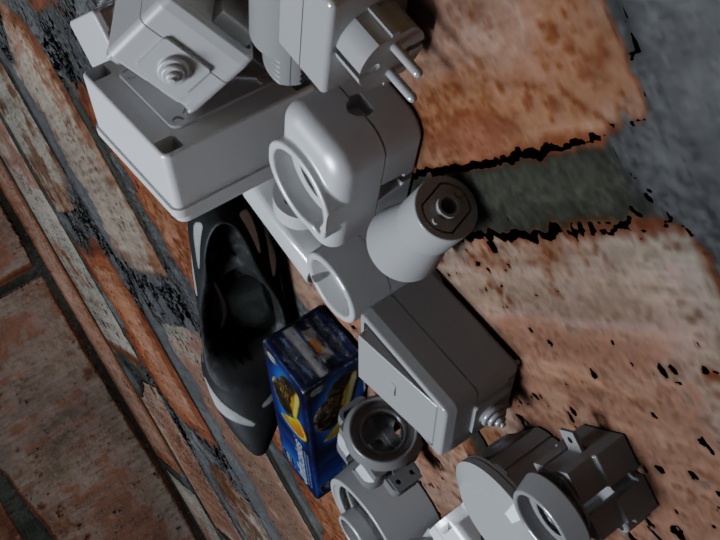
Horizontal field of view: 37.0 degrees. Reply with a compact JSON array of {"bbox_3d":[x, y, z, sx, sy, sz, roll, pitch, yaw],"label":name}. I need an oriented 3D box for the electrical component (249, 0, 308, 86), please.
[{"bbox_3d":[-0.037,-0.132,0.562,0.043,0.043,0.081,52,160,19],"label":"electrical component"}]

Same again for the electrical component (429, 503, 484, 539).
[{"bbox_3d":[0.085,0.184,0.730,0.055,0.050,0.089,53,161,15],"label":"electrical component"}]

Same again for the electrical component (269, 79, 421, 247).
[{"bbox_3d":[-0.010,-0.058,0.584,0.053,0.059,0.095,51,160,19],"label":"electrical component"}]

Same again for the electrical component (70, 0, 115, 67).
[{"bbox_3d":[-0.178,-0.168,0.846,0.100,0.048,0.099,15,133,63],"label":"electrical component"}]

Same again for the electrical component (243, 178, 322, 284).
[{"bbox_3d":[-0.038,-0.041,0.698,0.077,0.043,0.079,53,163,17],"label":"electrical component"}]

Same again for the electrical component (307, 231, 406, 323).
[{"bbox_3d":[0.000,0.000,0.665,0.055,0.047,0.055,49,159,26],"label":"electrical component"}]

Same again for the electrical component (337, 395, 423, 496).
[{"bbox_3d":[0.015,0.126,0.804,0.078,0.058,0.057,52,163,18],"label":"electrical component"}]

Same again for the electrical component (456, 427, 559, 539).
[{"bbox_3d":[0.097,0.134,0.624,0.080,0.051,0.080,48,158,27],"label":"electrical component"}]

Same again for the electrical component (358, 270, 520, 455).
[{"bbox_3d":[0.045,0.060,0.624,0.096,0.061,0.061,49,159,26],"label":"electrical component"}]

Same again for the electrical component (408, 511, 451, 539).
[{"bbox_3d":[0.062,0.231,0.837,0.061,0.062,0.096,54,160,11],"label":"electrical component"}]

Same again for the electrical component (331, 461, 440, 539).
[{"bbox_3d":[0.017,0.210,0.918,0.108,0.060,0.108,48,158,27],"label":"electrical component"}]

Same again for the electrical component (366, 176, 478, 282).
[{"bbox_3d":[0.034,-0.023,0.560,0.044,0.044,0.065,57,156,4],"label":"electrical component"}]

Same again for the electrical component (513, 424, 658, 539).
[{"bbox_3d":[0.113,0.115,0.550,0.066,0.055,0.048,62,160,-12],"label":"electrical component"}]

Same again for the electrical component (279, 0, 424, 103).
[{"bbox_3d":[0.003,-0.109,0.493,0.076,0.047,0.065,52,160,18],"label":"electrical component"}]

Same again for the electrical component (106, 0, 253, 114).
[{"bbox_3d":[-0.096,-0.140,0.600,0.062,0.061,0.096,33,-144,-34],"label":"electrical component"}]

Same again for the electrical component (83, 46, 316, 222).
[{"bbox_3d":[-0.095,-0.097,0.660,0.109,0.109,0.056,44,153,36],"label":"electrical component"}]
